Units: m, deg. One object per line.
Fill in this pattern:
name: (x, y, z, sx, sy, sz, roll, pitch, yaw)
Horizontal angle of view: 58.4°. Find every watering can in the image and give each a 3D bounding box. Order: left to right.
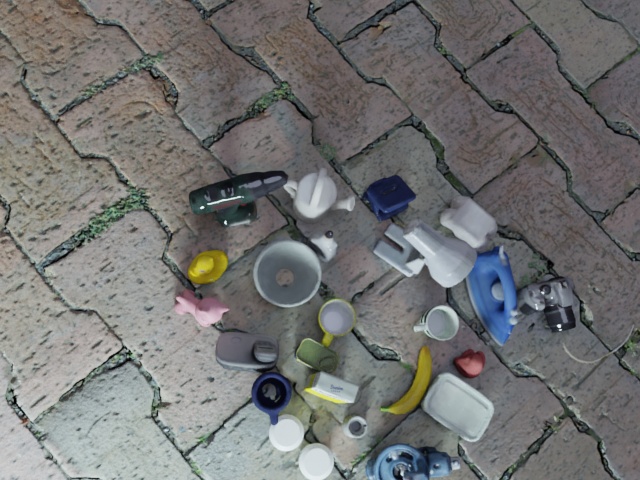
watering can: (-0.001, -0.115, 1.414, 0.173, 0.194, 0.101, -3, 76, -10)

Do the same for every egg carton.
egg carton: (0.397, -0.045, 1.526, 0.150, 0.069, 0.107, 40, 74, 2)

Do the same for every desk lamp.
desk lamp: (0.257, 0.028, 1.410, 0.203, 0.213, 0.118, 33, 74, 0)

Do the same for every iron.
iron: (0.459, 0.137, 1.454, 0.119, 0.141, 0.258, -9, 78, -11)

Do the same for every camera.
camera: (0.605, 0.171, 1.490, 0.143, 0.100, 0.137, -12, 78, -12)

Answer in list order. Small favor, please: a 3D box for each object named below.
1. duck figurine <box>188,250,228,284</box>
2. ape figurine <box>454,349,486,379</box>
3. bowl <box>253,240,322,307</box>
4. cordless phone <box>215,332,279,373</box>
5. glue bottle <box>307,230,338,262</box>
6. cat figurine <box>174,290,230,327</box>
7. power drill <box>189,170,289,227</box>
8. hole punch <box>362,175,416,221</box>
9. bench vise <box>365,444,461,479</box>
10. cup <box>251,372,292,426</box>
duck figurine: (-0.271, 0.059, 1.383, 0.105, 0.086, 0.077, -32, 83, -15)
ape figurine: (0.379, 0.306, 1.425, 0.078, 0.092, 0.076, 7, 75, -7)
bowl: (-0.082, 0.087, 1.413, 0.167, 0.074, 0.167, 2, 76, -9)
cordless phone: (-0.164, 0.252, 1.301, 0.147, 0.185, 0.094, 4, 75, -8)
glue bottle: (0.013, 0.005, 1.397, 0.078, 0.173, 0.037, 44, 74, 4)
cat figurine: (-0.279, 0.158, 1.341, 0.128, 0.117, 0.067, 25, 74, -2)
power drill: (-0.195, -0.100, 1.371, 0.230, 0.208, 0.075, -15, 79, -12)
hole punch: (0.180, -0.117, 1.497, 0.109, 0.091, 0.101, -27, 82, -14)
bench vise: (0.219, 0.505, 1.283, 0.208, 0.219, 0.121, -22, 80, -14)
cup: (-0.113, 0.367, 1.328, 0.092, 0.095, 0.118, -6, 77, -10)
